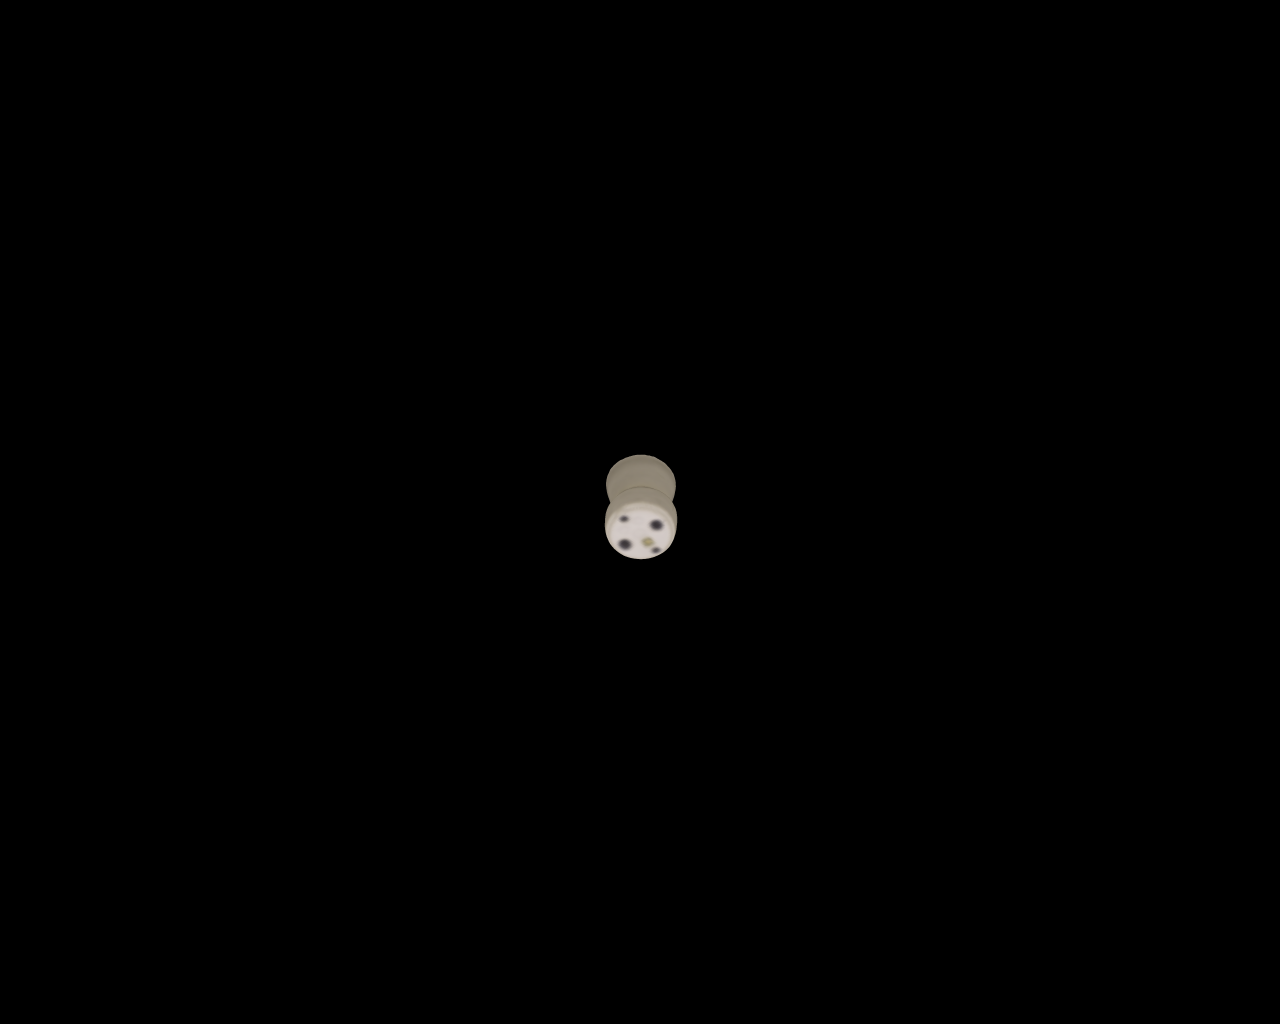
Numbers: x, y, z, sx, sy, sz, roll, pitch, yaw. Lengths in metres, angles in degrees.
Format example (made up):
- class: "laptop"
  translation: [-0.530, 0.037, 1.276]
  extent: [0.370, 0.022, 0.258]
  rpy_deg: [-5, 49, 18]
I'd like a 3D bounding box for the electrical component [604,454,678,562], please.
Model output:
- class: "electrical component"
  translation: [0.001, -0.003, 0.650]
  extent: [0.045, 0.044, 0.055]
  rpy_deg: [0, 35, 0]
